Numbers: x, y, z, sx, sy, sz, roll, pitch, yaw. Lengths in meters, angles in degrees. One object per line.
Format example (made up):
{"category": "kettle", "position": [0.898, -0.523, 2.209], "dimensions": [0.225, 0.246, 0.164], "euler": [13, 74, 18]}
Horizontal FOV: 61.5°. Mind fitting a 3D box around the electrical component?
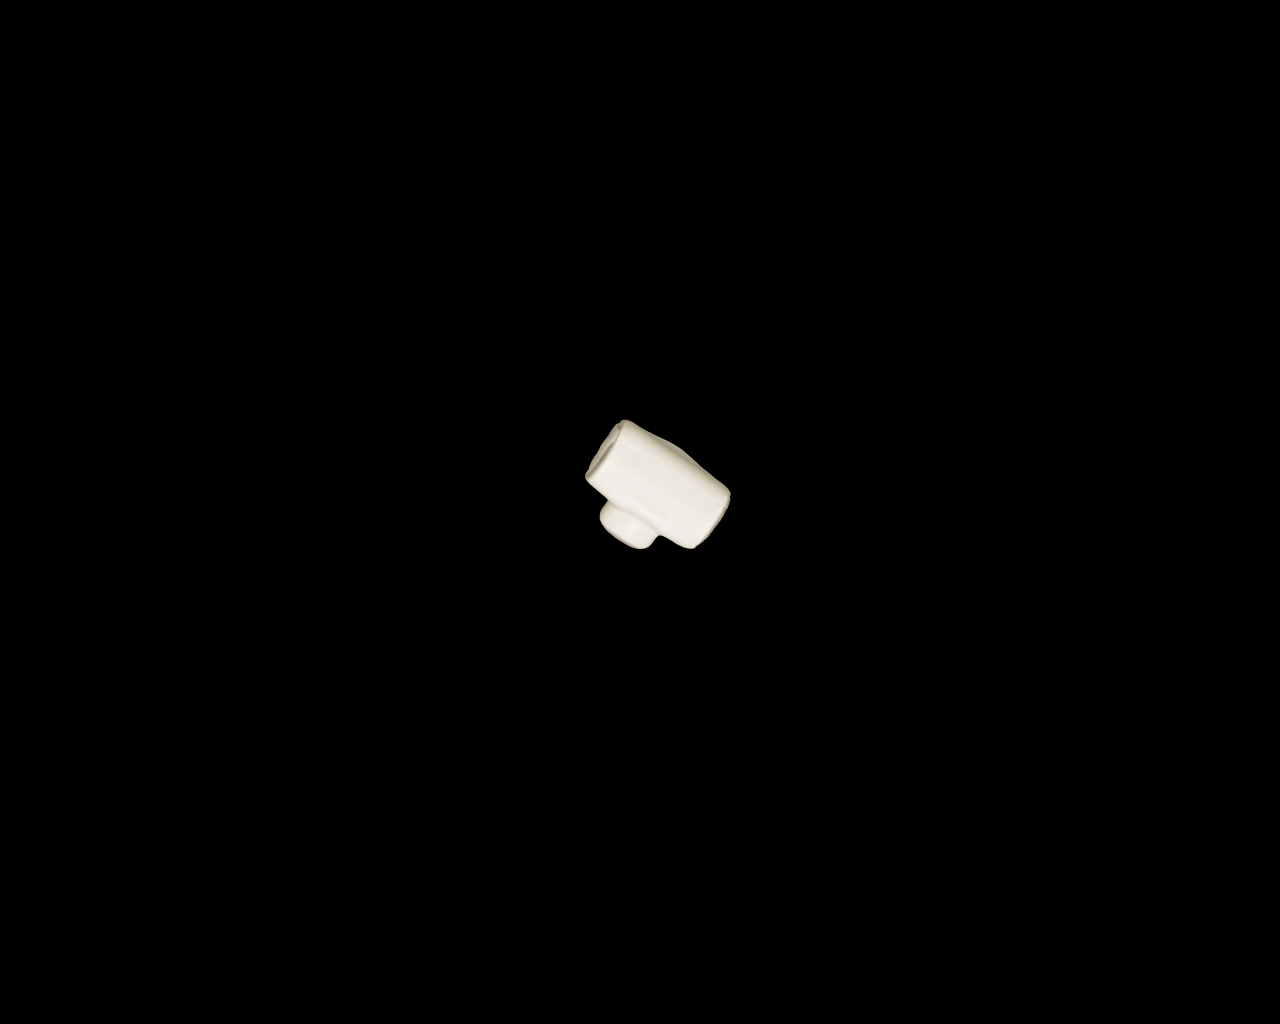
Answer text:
{"category": "electrical component", "position": [0.001, -0.003, 0.650], "dimensions": [0.077, 0.079, 0.043], "euler": [33, 16, -11]}
